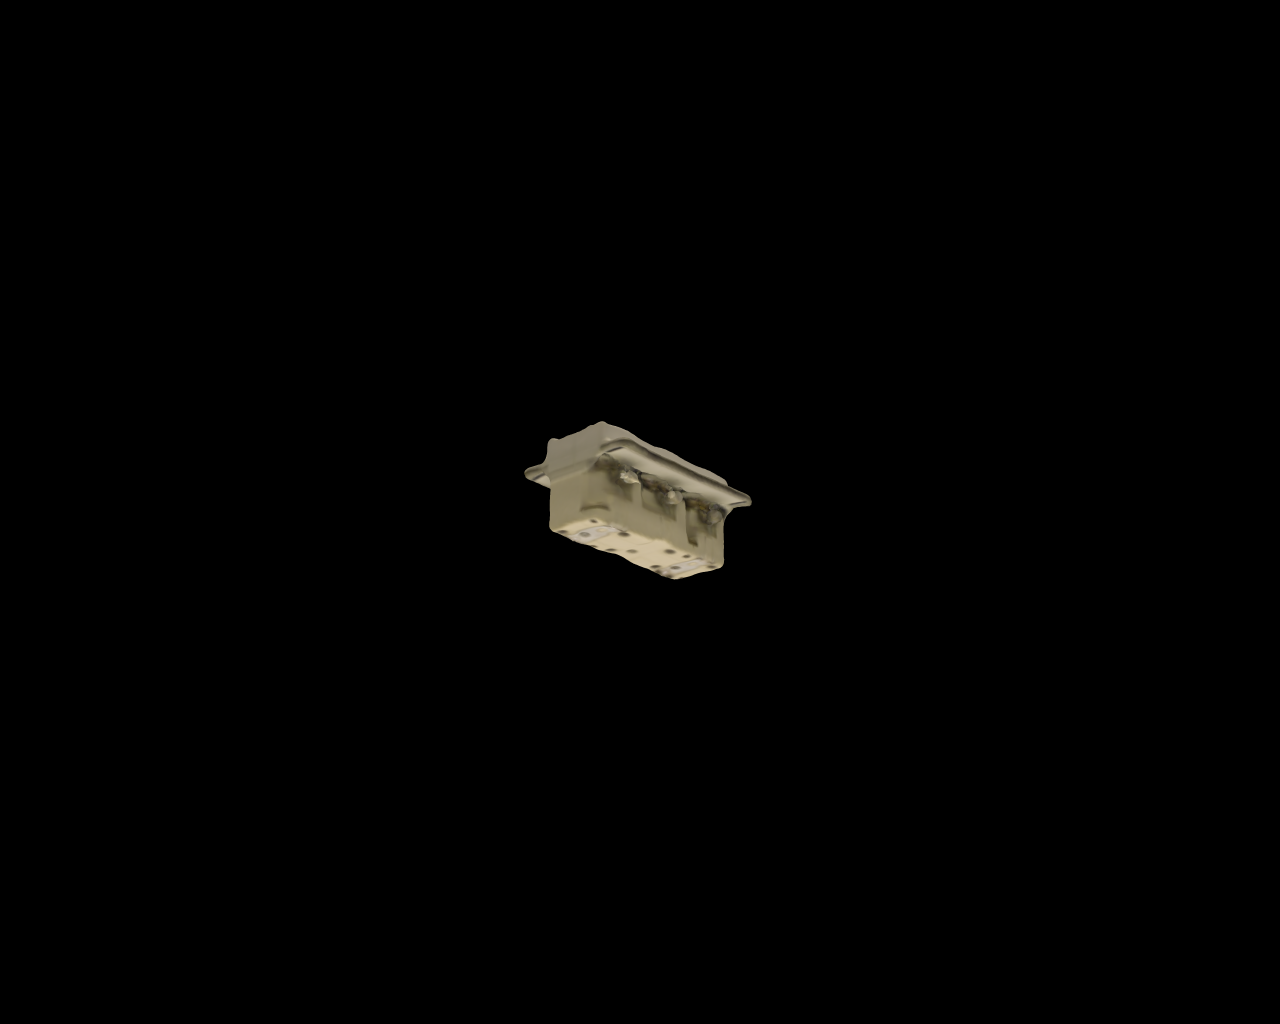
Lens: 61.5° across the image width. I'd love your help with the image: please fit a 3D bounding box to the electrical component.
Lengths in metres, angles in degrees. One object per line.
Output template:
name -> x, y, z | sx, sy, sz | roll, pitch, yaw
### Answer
electrical component -> 0.001, -0.003, 0.650 | 0.078, 0.063, 0.121 | -17, -27, 37
